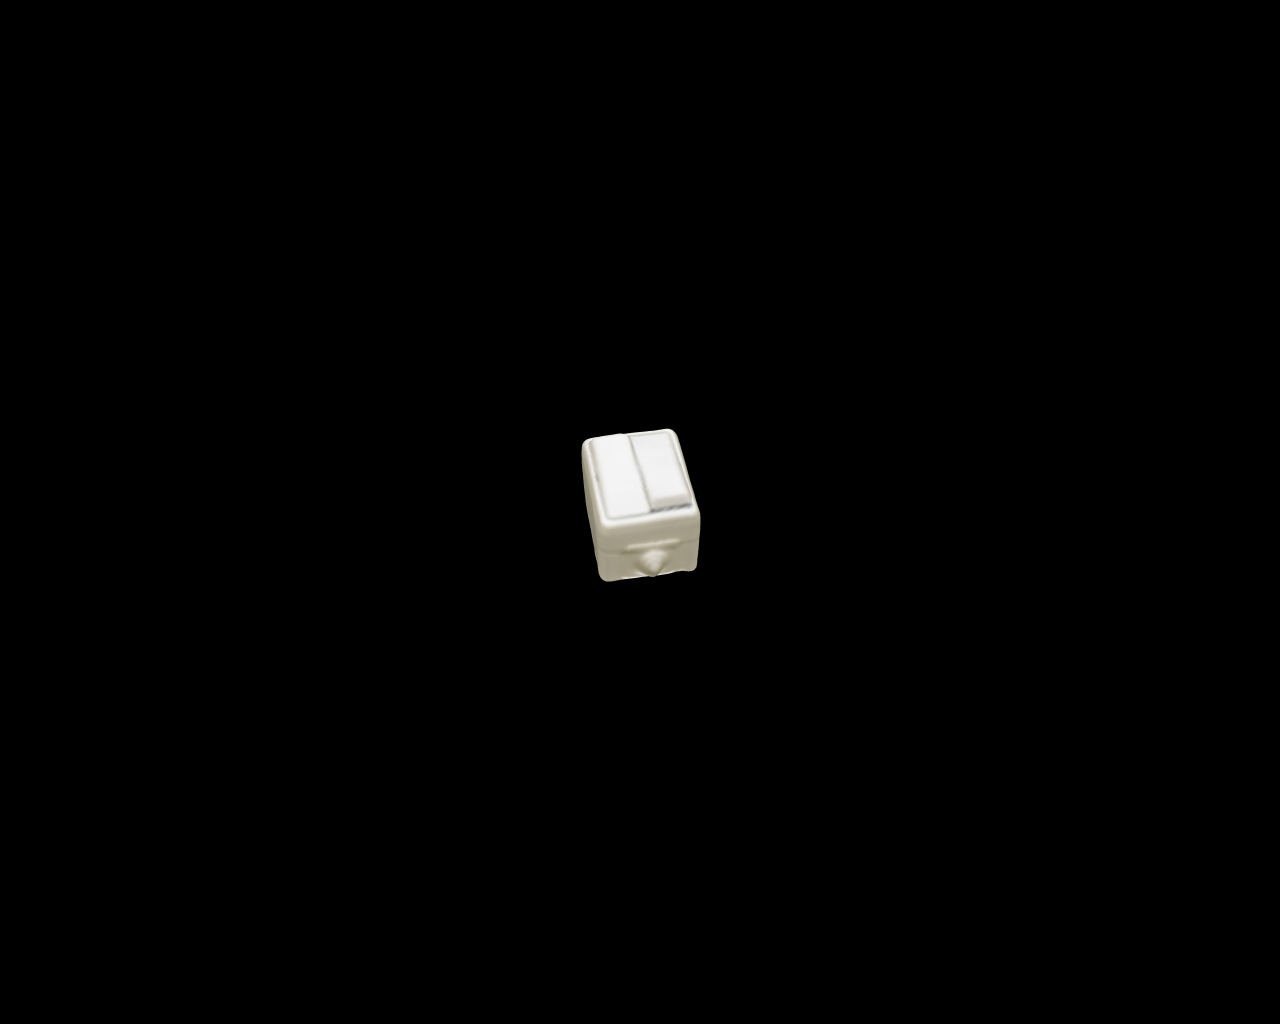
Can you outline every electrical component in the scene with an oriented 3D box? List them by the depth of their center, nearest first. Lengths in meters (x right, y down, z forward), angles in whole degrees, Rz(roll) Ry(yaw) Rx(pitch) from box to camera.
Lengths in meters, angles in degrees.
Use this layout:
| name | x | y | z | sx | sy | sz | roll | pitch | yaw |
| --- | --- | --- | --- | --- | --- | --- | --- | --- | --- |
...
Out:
| name | x | y | z | sx | sy | sz | roll | pitch | yaw |
| --- | --- | --- | --- | --- | --- | --- | --- | --- | --- |
| electrical component | 0.001 | -0.003 | 0.650 | 0.062 | 0.096 | 0.061 | -7 | -43 | -7 |
